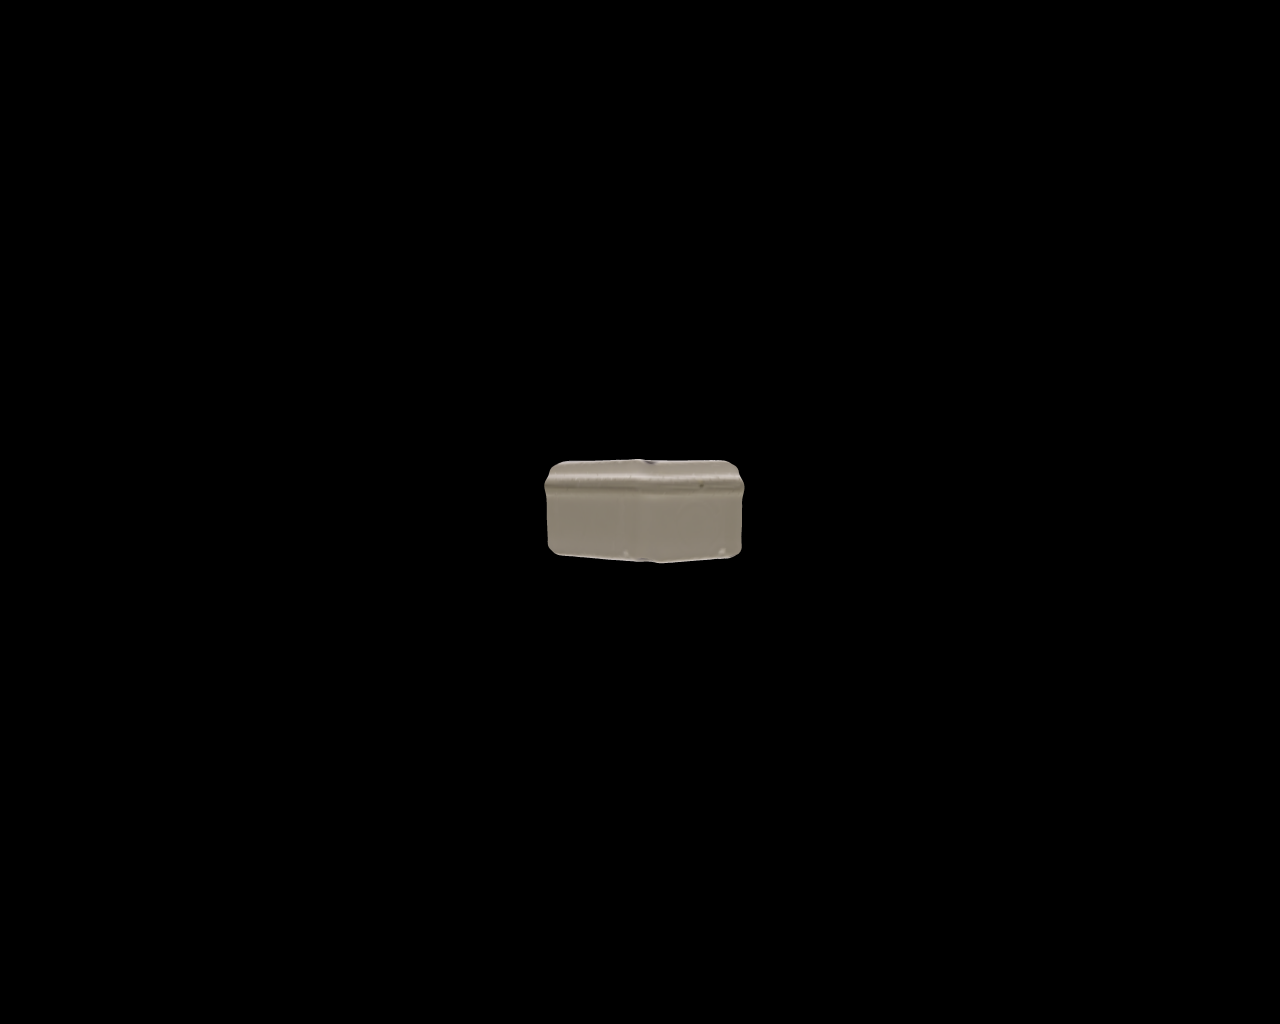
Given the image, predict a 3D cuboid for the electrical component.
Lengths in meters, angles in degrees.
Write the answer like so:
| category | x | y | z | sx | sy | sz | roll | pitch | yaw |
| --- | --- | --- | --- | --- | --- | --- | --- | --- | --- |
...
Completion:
| category | x | y | z | sx | sy | sz | roll | pitch | yaw |
| --- | --- | --- | --- | --- | --- | --- | --- | --- | --- |
| electrical component | 0.001 | -0.003 | 0.650 | 0.078 | 0.057 | 0.113 | -2 | 3 | -36 |
